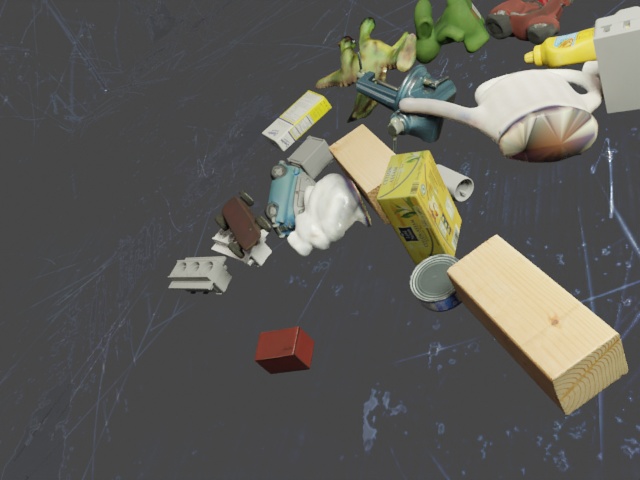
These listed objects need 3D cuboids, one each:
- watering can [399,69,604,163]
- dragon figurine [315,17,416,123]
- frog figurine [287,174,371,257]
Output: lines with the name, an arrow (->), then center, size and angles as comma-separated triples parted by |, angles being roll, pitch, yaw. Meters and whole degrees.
watering can -> 0.322, -0.219, 0.896 | 0.347, 0.101, 0.230 | -10, 42, 8
dragon figurine -> 0.098, -0.397, 1.270 | 0.405, 0.121, 0.248 | -27, 43, 50
frog figurine -> 0.003, -0.049, 0.979 | 0.160, 0.120, 0.140 | -25, 58, -3
